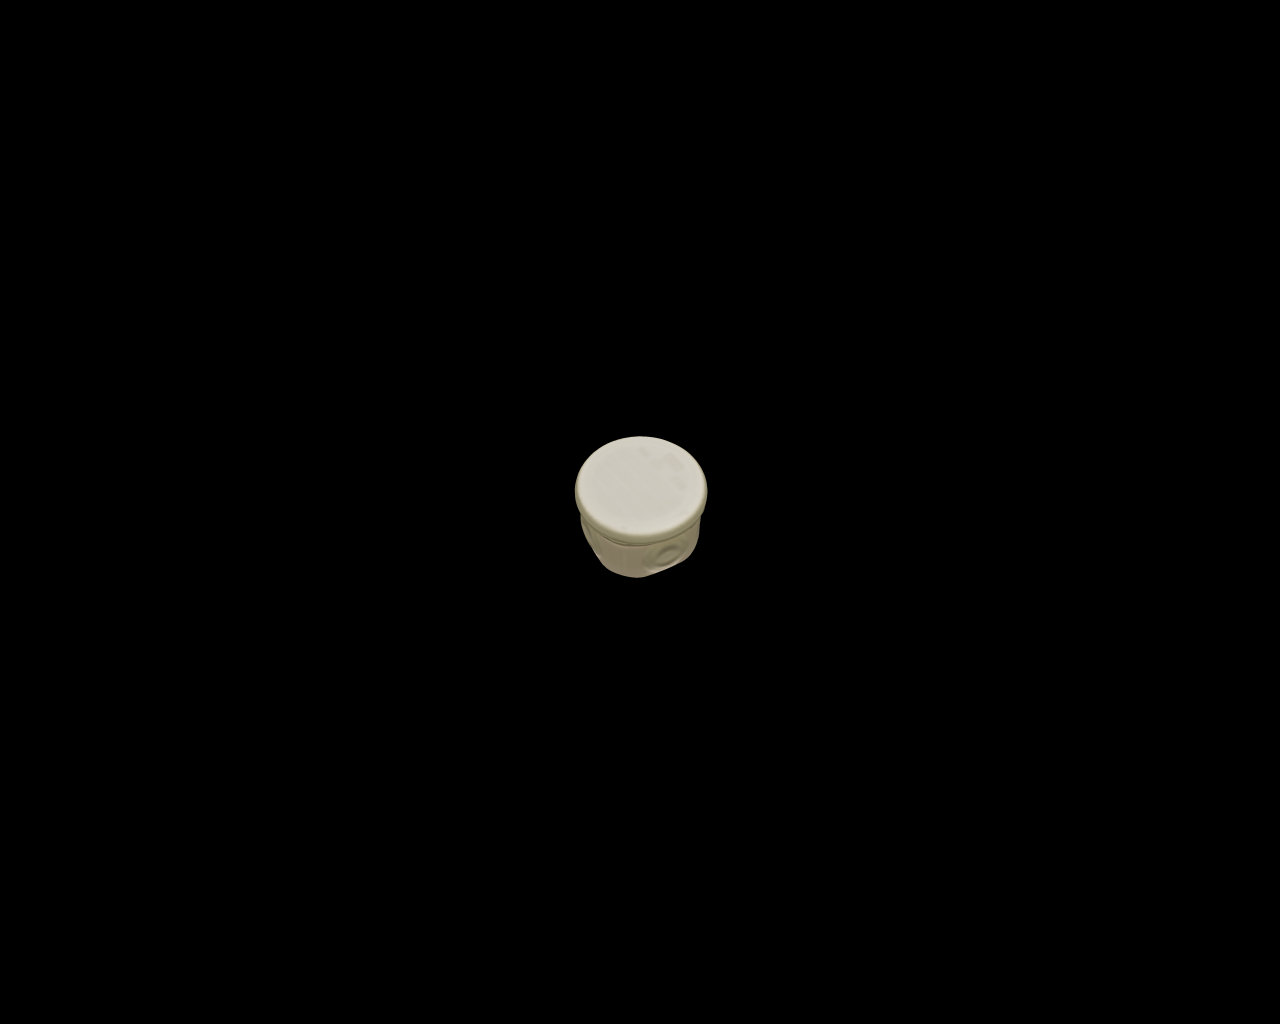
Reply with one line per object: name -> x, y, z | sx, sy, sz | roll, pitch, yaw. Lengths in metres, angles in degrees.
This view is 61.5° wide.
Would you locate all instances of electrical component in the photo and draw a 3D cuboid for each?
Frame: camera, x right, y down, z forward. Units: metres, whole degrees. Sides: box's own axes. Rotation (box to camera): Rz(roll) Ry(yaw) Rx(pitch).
electrical component -> 0.001, -0.003, 0.650 | 0.080, 0.080, 0.050 | 0, -37, 0
